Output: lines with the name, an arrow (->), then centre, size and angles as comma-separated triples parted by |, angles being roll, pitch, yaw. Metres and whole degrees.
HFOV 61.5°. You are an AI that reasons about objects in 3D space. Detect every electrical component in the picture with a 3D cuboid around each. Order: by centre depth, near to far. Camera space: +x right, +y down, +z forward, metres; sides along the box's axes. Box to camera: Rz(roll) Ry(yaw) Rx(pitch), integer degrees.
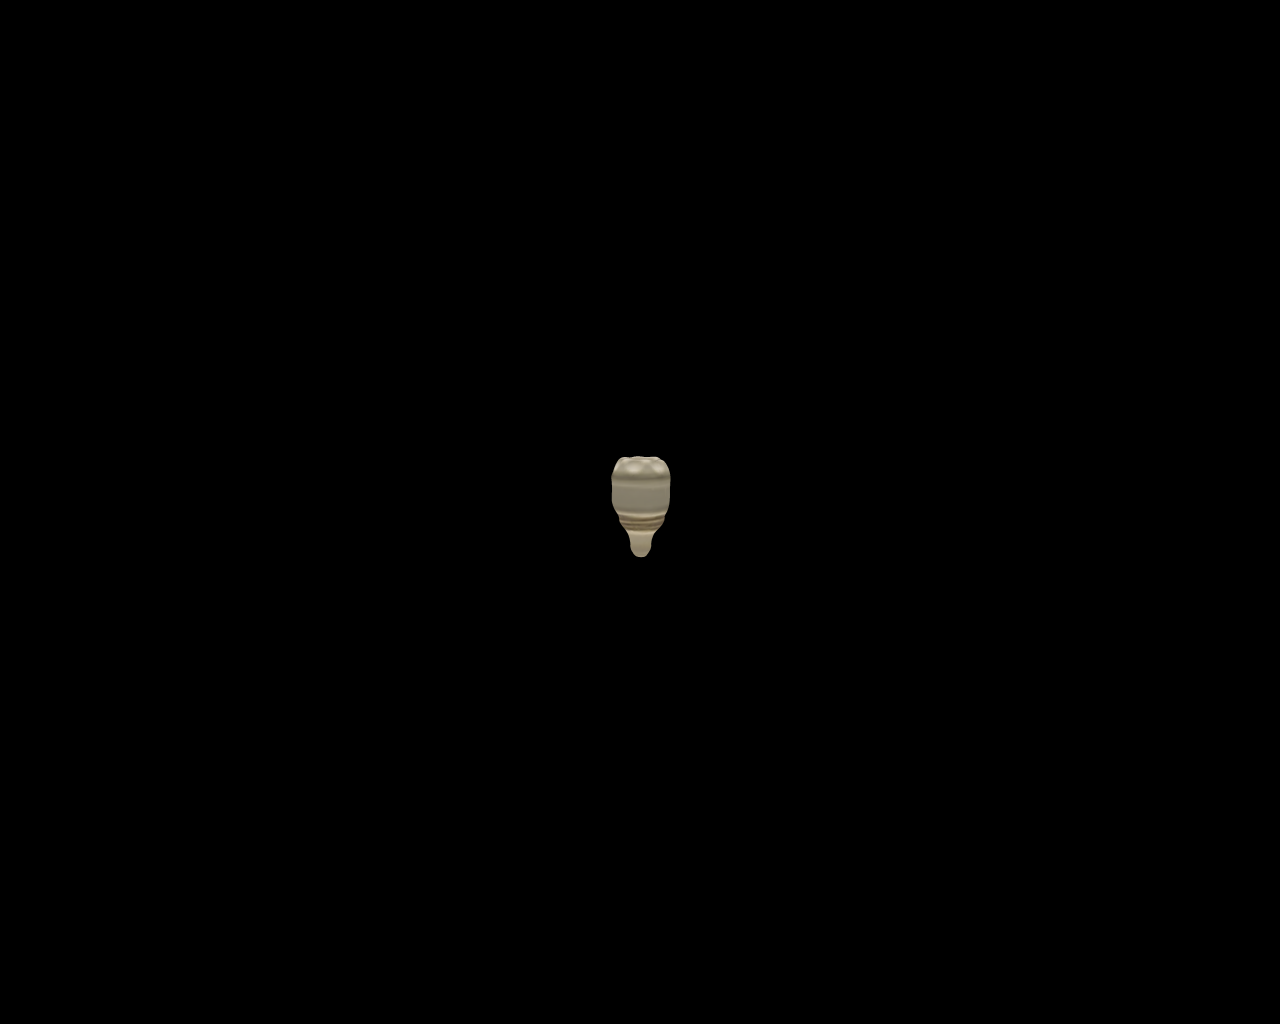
electrical component -> 0.001, -0.003, 0.650 | 0.035, 0.061, 0.035 | 0, 7, 0
